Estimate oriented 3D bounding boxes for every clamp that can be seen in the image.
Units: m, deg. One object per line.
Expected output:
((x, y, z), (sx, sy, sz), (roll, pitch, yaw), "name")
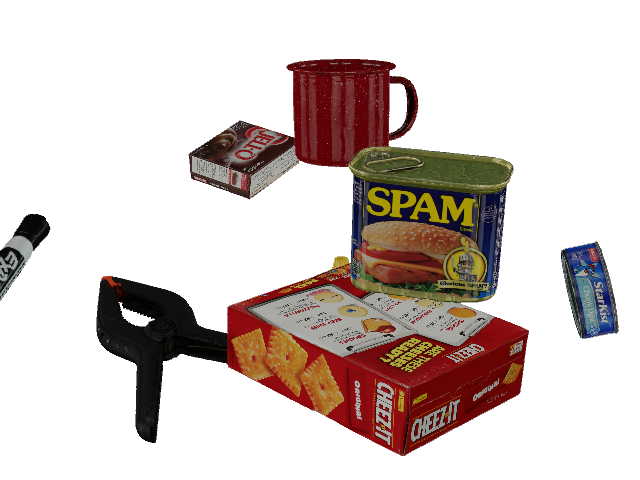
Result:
((-0.135, 0.092, 0.995), (0.164, 0.036, 0.210), (-17, 40, -30), "clamp")

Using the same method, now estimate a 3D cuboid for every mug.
((0.029, -0.111, 0.919), (0.117, 0.081, 0.093), (-7, 17, -21), "mug")

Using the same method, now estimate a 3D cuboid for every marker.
((-0.199, 0.022, 0.660), (0.020, 0.020, 0.121), (0, 37, 16), "marker")

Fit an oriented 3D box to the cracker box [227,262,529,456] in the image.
((0.047, 0.097, 0.939), (0.163, 0.072, 0.214), (-17, 28, -42), "cracker box")

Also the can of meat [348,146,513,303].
((0.069, -0.010, 0.691), (0.102, 0.084, 0.057), (7, 24, 14), "can of meat")

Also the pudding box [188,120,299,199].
((-0.090, -0.099, 1.287), (0.090, 0.039, 0.113), (19, 38, 25), "pudding box")

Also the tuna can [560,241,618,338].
((0.246, 0.046, 0.977), (0.034, 0.086, 0.086), (-12, -2, 9), "tuna can")

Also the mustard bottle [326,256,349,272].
((0.029, 0.113, 1.432), (0.096, 0.192, 0.058), (-3, 19, -6), "mustard bottle")
